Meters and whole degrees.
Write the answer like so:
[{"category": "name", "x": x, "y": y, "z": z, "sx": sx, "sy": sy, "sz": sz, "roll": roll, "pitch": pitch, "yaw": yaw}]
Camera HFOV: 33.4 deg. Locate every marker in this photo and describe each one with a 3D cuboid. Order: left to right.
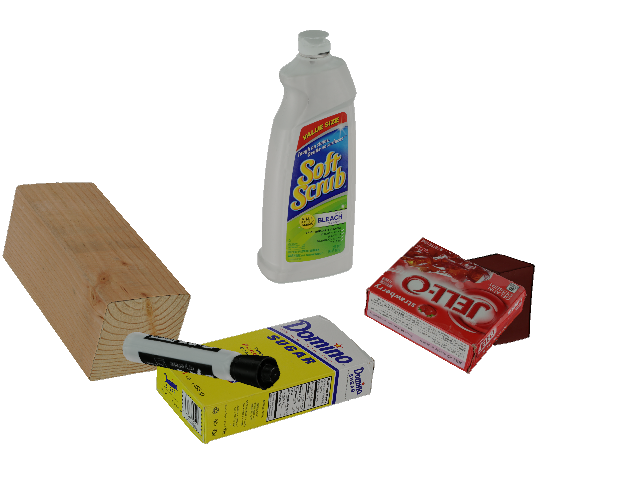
[{"category": "marker", "x": -0.071, "y": 0.070, "z": 0.630, "sx": 0.121, "sy": 0.020, "sz": 0.020, "roll": 5, "pitch": 3, "yaw": 40}]

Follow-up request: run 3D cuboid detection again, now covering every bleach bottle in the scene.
[{"category": "bleach bottle", "x": -0.015, "y": -0.084, "z": 1.072, "sx": 0.102, "sy": 0.251, "sz": 0.068, "roll": -9, "pitch": 28, "yaw": -17}]

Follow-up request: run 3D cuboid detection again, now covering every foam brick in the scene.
[{"category": "foam brick", "x": 0.175, "y": 0.058, "z": 1.062, "sx": 0.051, "sy": 0.078, "sz": 0.053, "roll": -11, "pitch": 19, "yaw": -36}]

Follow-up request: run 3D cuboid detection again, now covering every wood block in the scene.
[{"category": "wood block", "x": -0.224, "y": 0.033, "z": 1.048, "sx": 0.090, "sy": 0.091, "sz": 0.206, "roll": -5, "pitch": 36, "yaw": -40}]

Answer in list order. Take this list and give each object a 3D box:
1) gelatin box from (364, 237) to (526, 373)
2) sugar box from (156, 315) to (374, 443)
[{"category": "gelatin box", "x": 0.087, "y": 0.043, "z": 0.748, "sx": 0.089, "sy": 0.030, "sz": 0.073, "roll": 28, "pitch": 46, "yaw": 25}, {"category": "sugar box", "x": -0.049, "y": 0.120, "z": 0.962, "sx": 0.175, "sy": 0.048, "sz": 0.093, "roll": -14, "pitch": 33, "yaw": -31}]
